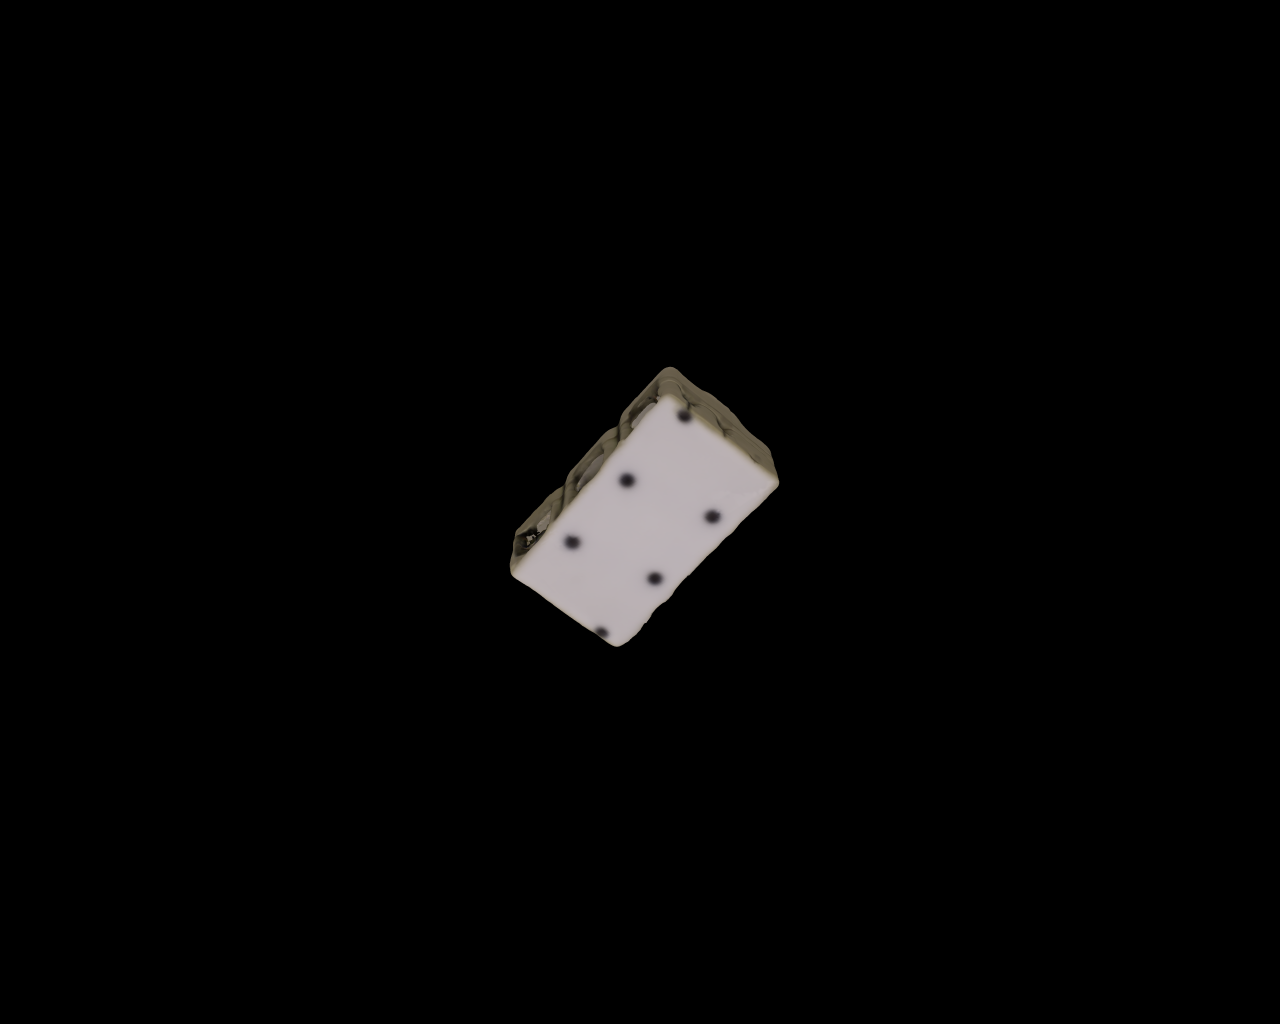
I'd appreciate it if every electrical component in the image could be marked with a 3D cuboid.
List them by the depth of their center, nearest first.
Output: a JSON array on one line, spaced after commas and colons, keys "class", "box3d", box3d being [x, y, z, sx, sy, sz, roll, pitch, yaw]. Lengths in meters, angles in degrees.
[{"class": "electrical component", "box3d": [0.001, -0.003, 0.650, 0.089, 0.150, 0.062, 38, 20, -16]}]
